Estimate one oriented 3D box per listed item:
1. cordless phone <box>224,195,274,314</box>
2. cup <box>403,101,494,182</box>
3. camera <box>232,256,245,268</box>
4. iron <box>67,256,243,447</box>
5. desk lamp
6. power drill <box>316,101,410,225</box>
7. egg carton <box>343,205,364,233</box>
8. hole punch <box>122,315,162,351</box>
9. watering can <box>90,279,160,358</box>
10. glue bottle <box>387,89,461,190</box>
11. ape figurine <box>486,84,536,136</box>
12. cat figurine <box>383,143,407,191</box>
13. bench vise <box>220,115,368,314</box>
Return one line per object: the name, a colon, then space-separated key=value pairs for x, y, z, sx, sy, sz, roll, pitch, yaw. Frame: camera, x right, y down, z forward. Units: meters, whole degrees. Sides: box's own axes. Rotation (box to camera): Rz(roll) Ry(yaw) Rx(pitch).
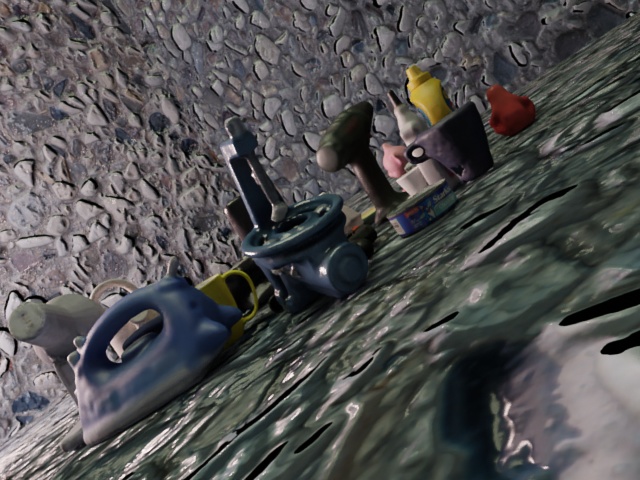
cordless phone: x=-0.135 y=0.025 z=1.022 sx=0.148 sy=0.185 sz=0.094 roll=-36 pitch=4 yaw=-28
cup: x=0.184 y=-0.121 z=0.791 sx=0.117 sy=0.095 sz=0.092 roll=-33 pitch=4 yaw=18
camera: x=-0.122 y=0.052 z=1.225 sx=0.143 sy=0.101 sz=0.136 roll=-35 pitch=4 yaw=-7
iron: x=-0.231 y=0.139 z=0.717 sx=0.258 sy=0.141 sz=0.119 roll=-34 pitch=4 yaw=7
desk lamp: x=-0.373 y=0.181 z=0.873 sx=0.118 sy=0.213 sz=0.203 roll=-35 pitch=4 yaw=-8
power drill: x=0.088 y=-0.143 z=1.036 sx=0.075 sy=0.208 sz=0.230 roll=-31 pitch=5 yaw=35
egg carton: x=0.009 y=0.003 z=0.934 sx=0.107 sy=0.069 sz=0.151 roll=-32 pitch=4 yaw=34
hole punch: x=-0.244 y=0.164 z=0.911 sx=0.108 sy=0.091 sz=0.101 roll=-34 pitch=4 yaw=2
watering can: x=-0.335 y=0.154 z=1.039 sx=0.172 sy=0.194 sz=0.101 roll=-31 pitch=5 yaw=37
glue bottle: x=0.149 y=-0.149 z=0.850 sx=0.037 sy=0.173 sz=0.078 roll=-32 pitch=5 yaw=30
ape figurine: x=0.322 y=-0.228 z=0.988 sx=0.077 sy=0.092 sz=0.076 roll=-32 pitch=4 yaw=28
cat figurine: x=0.180 y=-0.163 z=1.203 sx=0.067 sy=0.118 sz=0.128 roll=-31 pitch=5 yaw=39
bench vise: x=-0.060 y=-0.019 z=0.642 sx=0.122 sy=0.220 sz=0.207 roll=-38 pitch=5 yaw=-41
